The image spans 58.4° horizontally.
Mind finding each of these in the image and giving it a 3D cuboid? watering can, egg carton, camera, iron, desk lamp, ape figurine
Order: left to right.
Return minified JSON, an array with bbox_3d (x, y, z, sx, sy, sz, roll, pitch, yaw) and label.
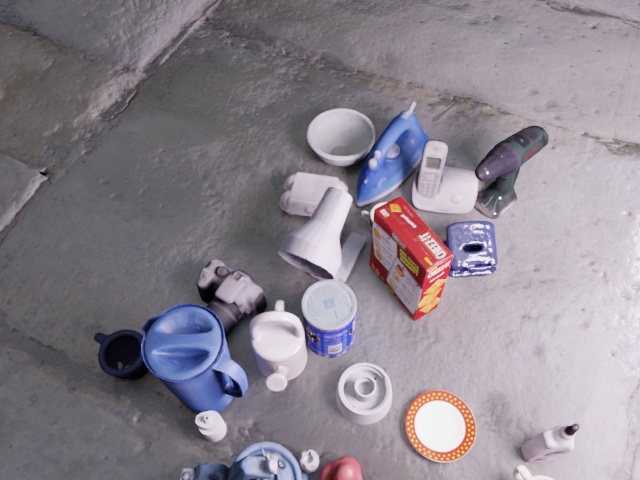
[{"bbox_3d":[-0.200,0.124,1.155,0.143,0.101,0.137,28,62,18],"label":"camera"},{"bbox_3d":[-0.075,0.189,1.055,0.101,0.194,0.172,-20,59,-11],"label":"watering can"},{"bbox_3d":[-0.015,-0.097,1.311,0.150,0.069,0.107,8,58,6],"label":"egg carton"},{"bbox_3d":[0.011,0.004,1.160,0.117,0.214,0.203,21,60,15],"label":"desk lamp"},{"bbox_3d":[0.041,0.404,0.976,0.077,0.092,0.076,33,64,20],"label":"ape figurine"},{"bbox_3d":[0.158,-0.203,1.332,0.118,0.141,0.259,28,62,18],"label":"iron"}]

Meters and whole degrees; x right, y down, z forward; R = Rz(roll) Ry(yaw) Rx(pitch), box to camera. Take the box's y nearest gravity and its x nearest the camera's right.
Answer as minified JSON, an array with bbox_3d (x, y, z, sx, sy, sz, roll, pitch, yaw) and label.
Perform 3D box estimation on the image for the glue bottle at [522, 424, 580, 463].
[{"bbox_3d":[0.399,0.337,0.963,0.078,0.173,0.037,-9,57,-4],"label":"glue bottle"}]

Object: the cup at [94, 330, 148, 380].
[{"bbox_3d":[-0.375,0.225,1.097,0.117,0.095,0.092,26,61,17],"label":"cup"}]

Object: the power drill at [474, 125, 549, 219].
[{"bbox_3d":[0.401,-0.144,1.250,0.230,0.208,0.075,-40,65,-21],"label":"power drill"}]

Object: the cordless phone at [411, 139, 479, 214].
[{"bbox_3d":[0.282,-0.143,1.265,0.147,0.185,0.094,5,58,5],"label":"cordless phone"}]

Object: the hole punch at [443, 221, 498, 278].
[{"bbox_3d":[0.322,0.020,1.217,0.108,0.091,0.101,-4,57,-2],"label":"hole punch"}]

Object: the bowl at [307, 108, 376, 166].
[{"bbox_3d":[0.051,-0.237,1.396,0.167,0.075,0.167,0,57,1],"label":"bowl"}]

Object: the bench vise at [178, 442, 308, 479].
[{"bbox_3d":[-0.124,0.391,0.912,0.207,0.220,0.121,-13,58,-7],"label":"bench vise"}]
